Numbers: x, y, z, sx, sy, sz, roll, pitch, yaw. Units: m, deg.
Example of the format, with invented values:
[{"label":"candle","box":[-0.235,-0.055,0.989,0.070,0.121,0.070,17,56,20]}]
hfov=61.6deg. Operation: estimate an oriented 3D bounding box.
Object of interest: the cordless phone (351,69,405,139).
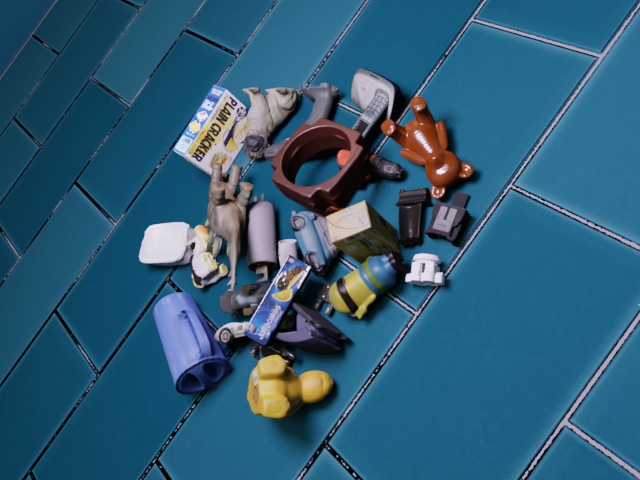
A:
[{"label":"cordless phone","box":[0.108,-0.319,1.333,0.147,0.088,0.184,40,95,35]}]

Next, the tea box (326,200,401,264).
[{"label":"tea box","box":[0.096,-0.010,1.157,0.098,0.169,0.068,-21,62,20]}]

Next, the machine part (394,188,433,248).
[{"label":"machine part","box":[0.205,-0.052,1.193,0.084,0.039,0.139,1,69,25]}]

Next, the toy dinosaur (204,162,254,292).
[{"label":"toy dinosaur","box":[-0.231,-0.057,1.347,0.472,0.105,0.198,-110,29,-59]}]

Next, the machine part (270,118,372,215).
[{"label":"machine part","box":[0.003,-0.172,1.249,0.201,0.087,0.201,29,74,34]}]

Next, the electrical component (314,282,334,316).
[{"label":"electrical component","box":[0.025,0.124,1.232,0.063,0.021,0.094,22,82,36]}]

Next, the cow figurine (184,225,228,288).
[{"label":"cow figurine","box":[-0.316,0.044,1.440,0.098,0.068,0.167,-38,55,19]}]

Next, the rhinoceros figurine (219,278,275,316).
[{"label":"rhinoceros figurine","box":[-0.152,0.133,1.281,0.190,0.112,0.073,-14,92,11]}]

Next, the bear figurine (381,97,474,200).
[{"label":"bear figurine","box":[0.238,-0.197,1.181,0.120,0.131,0.196,-35,50,19]}]

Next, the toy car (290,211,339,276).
[{"label":"toy car","box":[-0.003,-0.004,1.257,0.103,0.109,0.162,-24,67,0]}]

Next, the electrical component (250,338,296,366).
[{"label":"electrical component","box":[-0.108,0.261,1.221,0.102,0.078,0.045,29,57,10]}]

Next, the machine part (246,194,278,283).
[{"label":"machine part","box":[-0.147,-0.009,1.355,0.079,0.079,0.243,-18,61,23]}]

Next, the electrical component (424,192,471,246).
[{"label":"electrical component","box":[0.280,-0.052,1.143,0.075,0.047,0.119,23,84,34]}]

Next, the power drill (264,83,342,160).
[{"label":"power drill","box":[-0.035,-0.307,1.414,0.232,0.086,0.207,3,68,30]}]

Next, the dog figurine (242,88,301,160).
[{"label":"dog figurine","box":[-0.132,-0.322,1.486,0.172,0.121,0.190,-4,104,-9]}]

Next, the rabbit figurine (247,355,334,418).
[{"label":"rabbit figurine","box":[-0.059,0.322,1.131,0.162,0.173,0.122,115,145,-51]}]

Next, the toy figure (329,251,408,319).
[{"label":"toy figure","box":[0.099,0.090,1.156,0.180,0.089,0.082,-43,9,22]}]

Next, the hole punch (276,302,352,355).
[{"label":"hole punch","box":[-0.018,0.206,1.161,0.116,0.142,0.092,28,84,49]}]

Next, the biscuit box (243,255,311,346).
[{"label":"biscuit box","box":[-0.092,0.135,1.184,0.059,0.062,0.202,28,78,6]}]

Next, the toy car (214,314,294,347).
[{"label":"toy car","box":[-0.156,0.211,1.269,0.202,0.073,0.056,-18,66,23]}]
